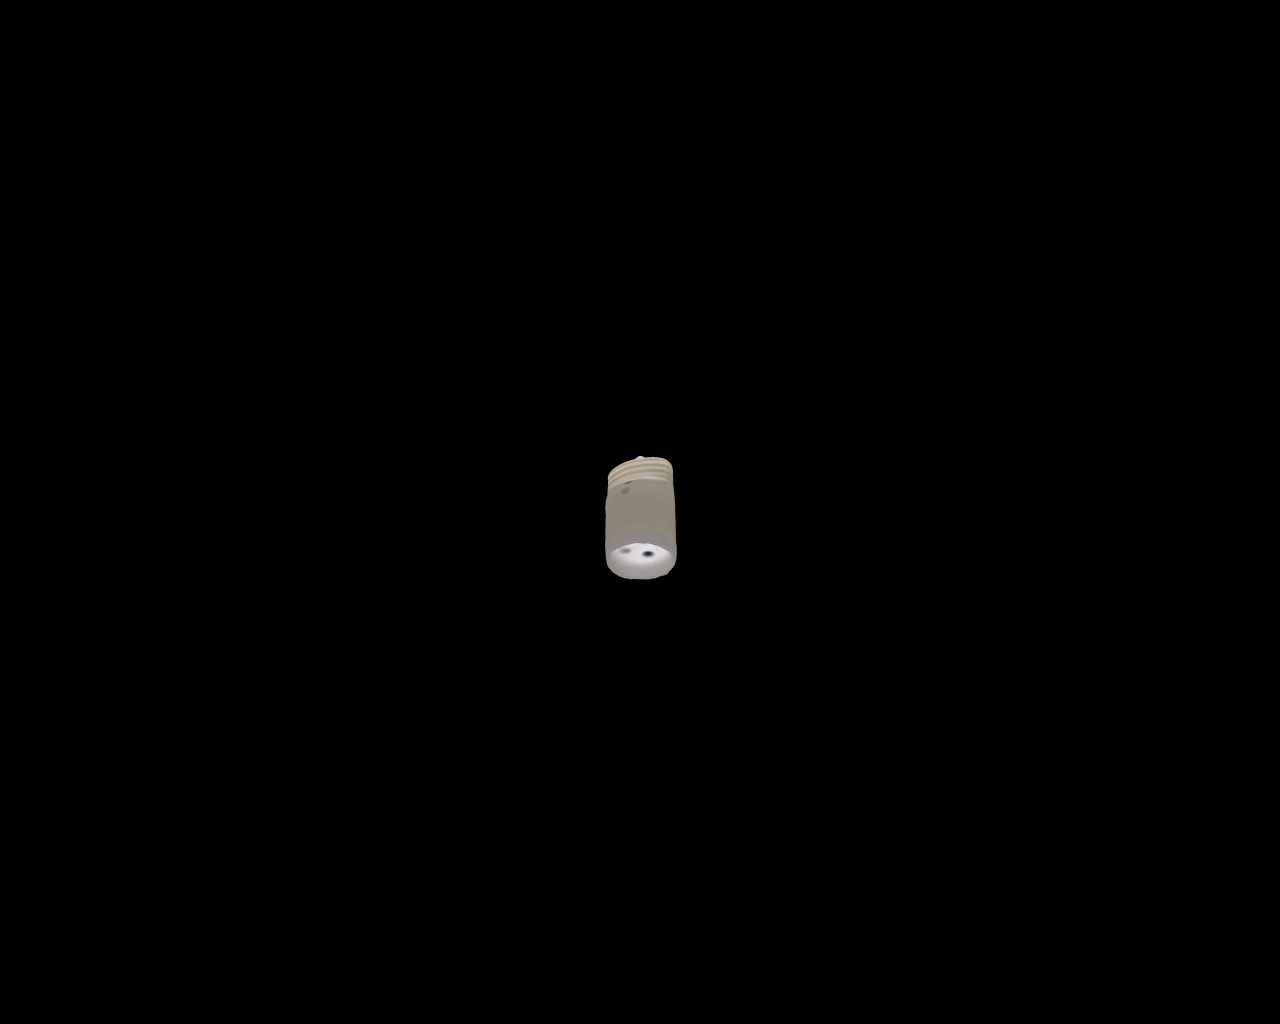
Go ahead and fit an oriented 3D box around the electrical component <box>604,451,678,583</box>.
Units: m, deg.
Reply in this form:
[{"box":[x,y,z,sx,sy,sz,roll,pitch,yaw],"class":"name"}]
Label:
[{"box":[0.001,-0.003,0.650,0.043,0.081,0.043,0,-36,0],"class":"electrical component"}]
